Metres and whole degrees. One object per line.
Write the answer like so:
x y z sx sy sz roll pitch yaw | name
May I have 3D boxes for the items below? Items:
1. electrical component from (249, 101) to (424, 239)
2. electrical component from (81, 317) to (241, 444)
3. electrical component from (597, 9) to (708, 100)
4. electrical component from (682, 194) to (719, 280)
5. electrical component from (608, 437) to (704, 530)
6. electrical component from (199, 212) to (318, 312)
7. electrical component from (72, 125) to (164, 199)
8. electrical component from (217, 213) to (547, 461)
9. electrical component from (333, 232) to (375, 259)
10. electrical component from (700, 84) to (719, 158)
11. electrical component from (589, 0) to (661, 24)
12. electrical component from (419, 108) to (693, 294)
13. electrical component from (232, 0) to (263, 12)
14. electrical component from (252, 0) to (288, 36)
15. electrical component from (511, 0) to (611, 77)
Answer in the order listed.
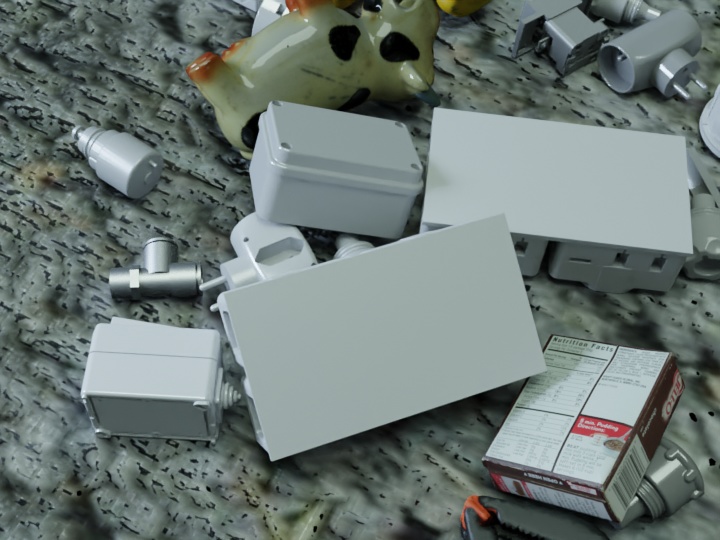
-0.018 -0.073 0.773 0.113 0.057 0.078 7 35 -17 | electrical component
-0.124 0.071 0.696 0.096 0.061 0.061 3 57 -1 | electrical component
0.250 -0.169 0.884 0.077 0.044 0.079 -29 63 -20 | electrical component
0.255 -0.027 0.792 0.043 0.043 0.062 6 56 1 | electrical component
0.182 0.138 0.679 0.062 0.048 0.048 -35 65 -14 | electrical component
-0.072 0.006 0.753 0.079 0.043 0.077 -23 61 -17 | electrical component
-0.184 -0.086 0.809 0.078 0.040 0.040 32 61 17 | electrical component
0.012 0.040 0.696 0.186 0.060 0.105 -16 93 -13 | electrical component
0.000 0.000 0.761 0.048 0.048 0.062 -15 51 -12 | electrical component
0.316 -0.122 0.853 0.080 0.051 0.080 1 57 -2 | electrical component
0.230 -0.229 0.929 0.061 0.035 0.035 25 59 9 | electrical component
0.140 -0.049 0.790 0.186 0.060 0.105 7 57 2 | electrical component
-0.102 -0.279 0.937 0.083 0.047 0.075 29 61 15 | electrical component
-0.055 -0.199 0.883 0.047 0.055 0.055 26 59 9 | electrical component
0.171 -0.201 0.903 0.081 0.042 0.063 -30 64 -20 | electrical component
